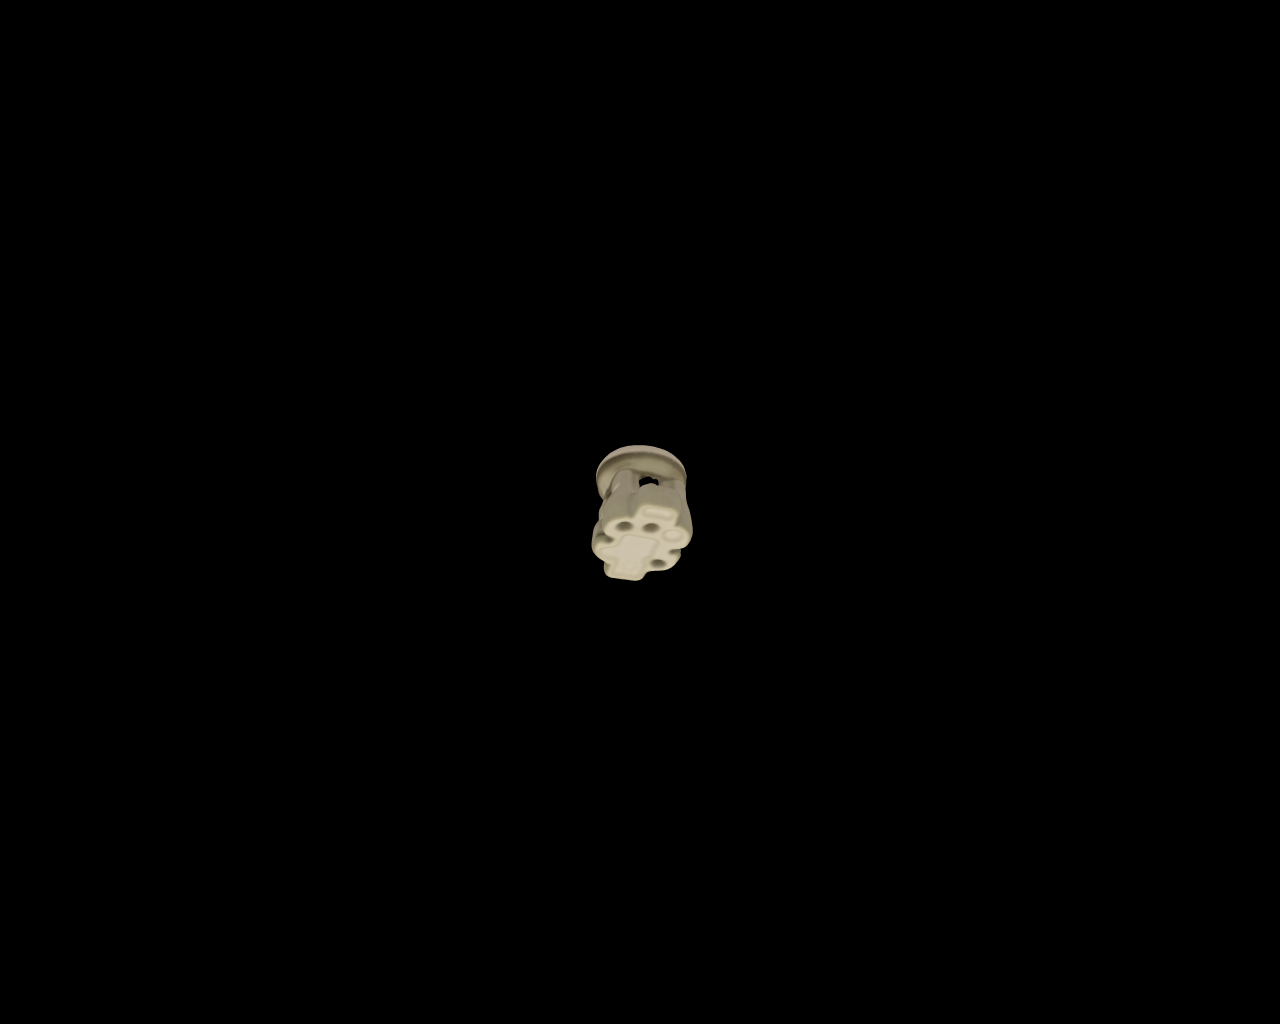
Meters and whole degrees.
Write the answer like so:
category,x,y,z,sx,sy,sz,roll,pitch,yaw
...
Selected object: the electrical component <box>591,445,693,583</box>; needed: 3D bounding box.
category,x,y,z,sx,sy,sz,roll,pitch,yaw
electrical component,0.001,-0.003,0.650,0.058,0.057,0.078,11,-39,-14
